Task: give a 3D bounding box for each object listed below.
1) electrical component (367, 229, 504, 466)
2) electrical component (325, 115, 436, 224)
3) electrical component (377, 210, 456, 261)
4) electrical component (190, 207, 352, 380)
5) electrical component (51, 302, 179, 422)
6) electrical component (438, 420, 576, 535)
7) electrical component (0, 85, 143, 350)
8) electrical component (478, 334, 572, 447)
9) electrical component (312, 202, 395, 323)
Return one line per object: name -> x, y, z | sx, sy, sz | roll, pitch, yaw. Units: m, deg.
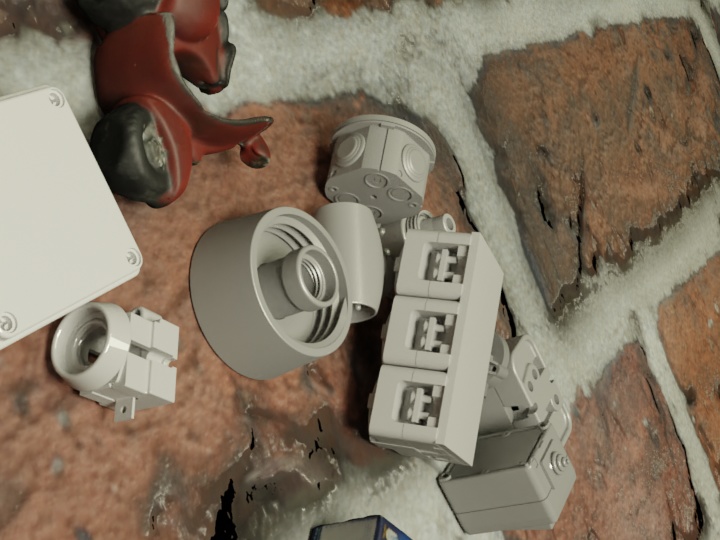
electrical component -> 0.054, 0.056, 0.772 | 0.089, 0.062, 0.150 | 47, 51, -63
electrical component -> 0.014, -0.075, 0.803 | 0.080, 0.080, 0.051 | 38, 52, -39
electrical component -> 0.044, -0.027, 0.836 | 0.048, 0.062, 0.048 | 29, 52, -45
electrical component -> -0.049, 0.011, 0.689 | 0.108, 0.060, 0.108 | 29, 52, -45
electrical component -> -0.130, 0.046, 0.573 | 0.055, 0.048, 0.066 | 35, 48, -52
electrical component -> 0.121, 0.162, 0.824 | 0.061, 0.096, 0.061 | 63, 35, -14
electrical component -> -0.178, -0.024, 0.528 | 0.109, 0.056, 0.108 | -36, 104, -55
electrical component -> 0.126, 0.107, 0.890 | 0.095, 0.059, 0.054 | 63, 35, -12
electrical component -> 0.000, 0.000, 0.778 | 0.079, 0.043, 0.077 | 24, 56, -47
